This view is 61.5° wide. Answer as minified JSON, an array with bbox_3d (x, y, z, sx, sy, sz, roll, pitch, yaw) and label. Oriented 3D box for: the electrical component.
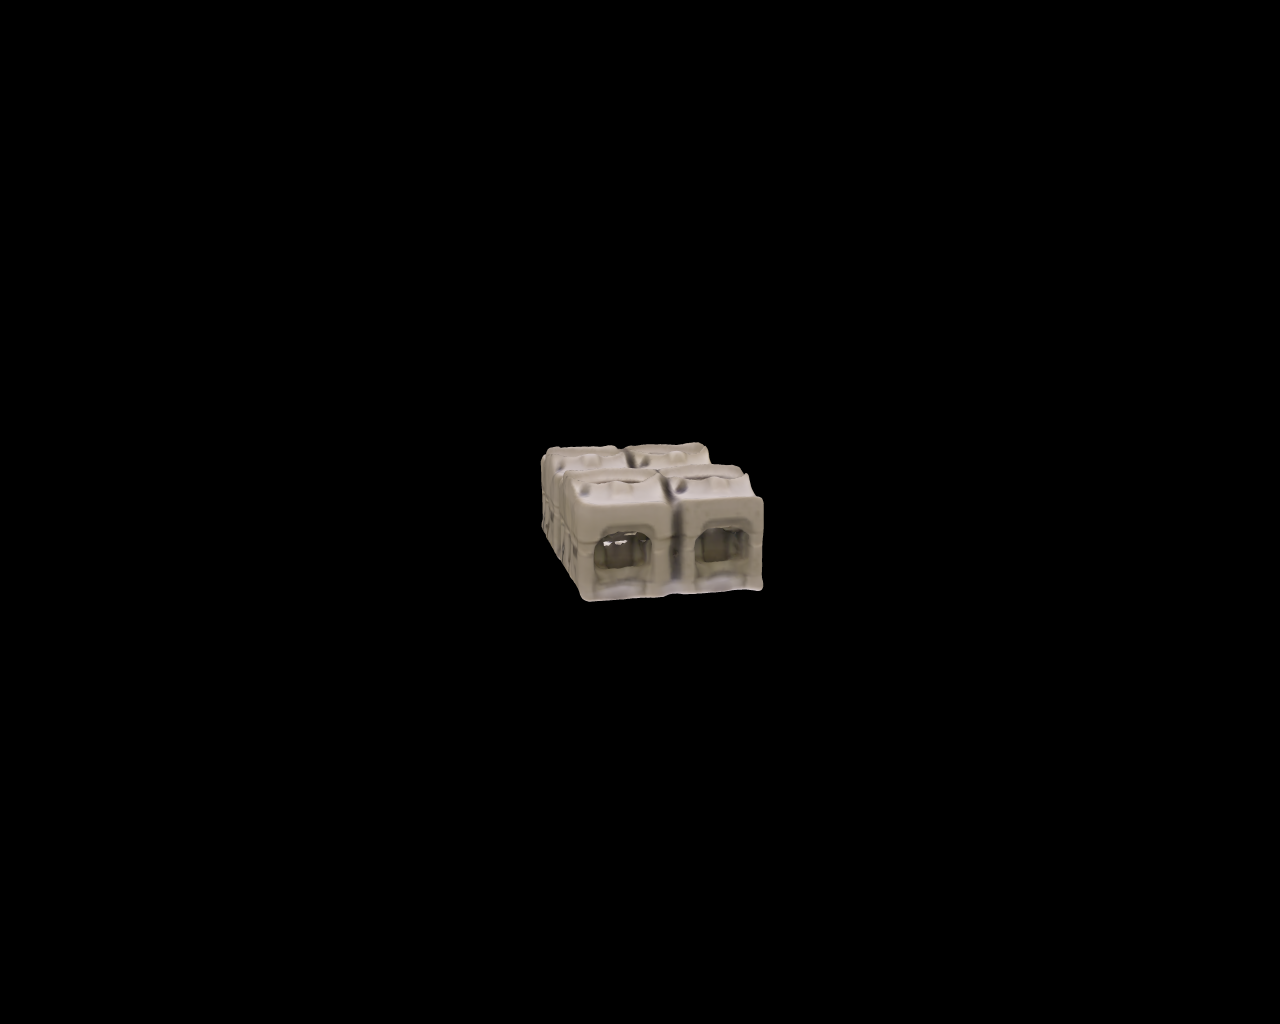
[{"bbox_3d":[0.001,-0.003,0.650,0.105,0.060,0.186,-2,12,-11],"label":"electrical component"}]
